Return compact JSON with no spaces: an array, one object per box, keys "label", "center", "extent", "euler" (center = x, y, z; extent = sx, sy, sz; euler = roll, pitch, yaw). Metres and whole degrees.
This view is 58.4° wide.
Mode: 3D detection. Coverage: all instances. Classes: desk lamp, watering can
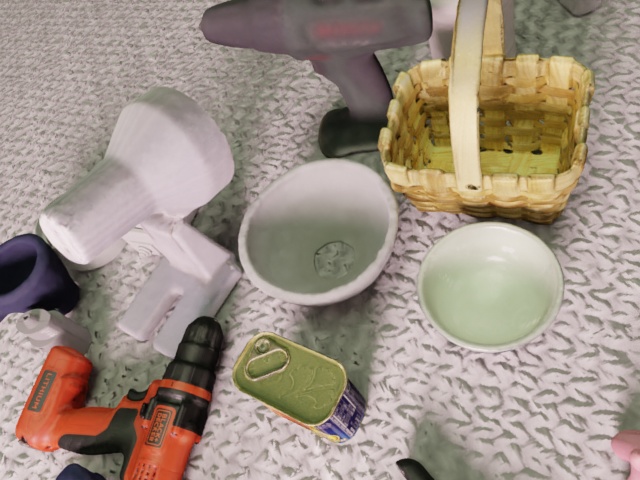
[{"label":"desk lamp","center":[-0.162,-0.014,0.576],"extent":[0.117,0.214,0.203],"euler":[19,67,29]},{"label":"watering can","center":[0.165,-0.269,0.629],"extent":[0.101,0.194,0.172],"euler":[-28,54,1]}]

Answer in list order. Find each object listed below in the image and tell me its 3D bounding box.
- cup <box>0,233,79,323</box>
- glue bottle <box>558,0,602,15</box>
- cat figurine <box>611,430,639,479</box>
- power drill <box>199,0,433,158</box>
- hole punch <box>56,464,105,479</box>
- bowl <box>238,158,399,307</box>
[{"label":"cup","center":[-0.335,0.064,0.664],"extent":[0.091,0.095,0.118],"euler":[17,66,28]},{"label":"glue bottle","center":[0.290,-0.345,0.645],"extent":[0.037,0.173,0.078],"euler":[-25,54,4]},{"label":"cat figurine","center":[0.267,0.145,0.377],"extent":[0.127,0.118,0.067],"euler":[-7,57,16]},{"label":"power drill","center":[0.013,-0.186,0.624],"extent":[0.229,0.209,0.075],"euler":[-10,56,14]},{"label":"hole punch","center":[-0.223,0.261,0.501],"extent":[0.100,0.091,0.109],"euler":[16,66,28]},{"label":"bowl","center":[0.005,0.002,0.591],"extent":[0.167,0.075,0.167],"euler":[-9,57,15]}]
